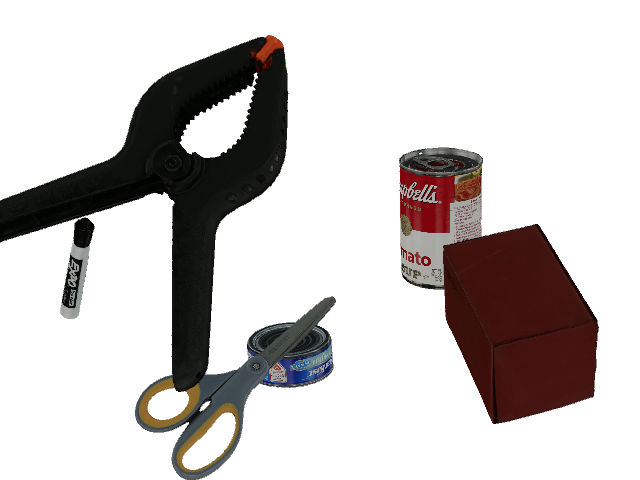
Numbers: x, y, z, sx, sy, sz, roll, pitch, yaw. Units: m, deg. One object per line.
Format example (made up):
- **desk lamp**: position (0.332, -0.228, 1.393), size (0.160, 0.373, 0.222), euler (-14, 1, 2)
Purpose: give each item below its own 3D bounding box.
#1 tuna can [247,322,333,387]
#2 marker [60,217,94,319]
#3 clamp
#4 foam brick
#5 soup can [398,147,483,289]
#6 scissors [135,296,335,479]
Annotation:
- **tuna can**: position (-0.030, 0.113, 1.064), size (0.086, 0.034, 0.086), euler (-3, 19, 1)
- **marker**: position (-0.239, 0.027, 1.049), size (0.020, 0.121, 0.020), euler (12, 36, -9)
- **clamp**: position (-0.077, -0.028, 0.613), size (0.165, 0.210, 0.036), euler (39, -15, 14)
- **foam brick**: position (0.094, 0.038, 0.514), size (0.051, 0.053, 0.078), euler (-12, 39, -5)
- **soup can**: position (0.099, -0.019, 0.882), size (0.068, 0.102, 0.068), euler (-2, 22, 1)
- **scissors**: position (-0.073, 0.102, 0.869), size (0.096, 0.201, 0.016), euler (25, -34, 11)
